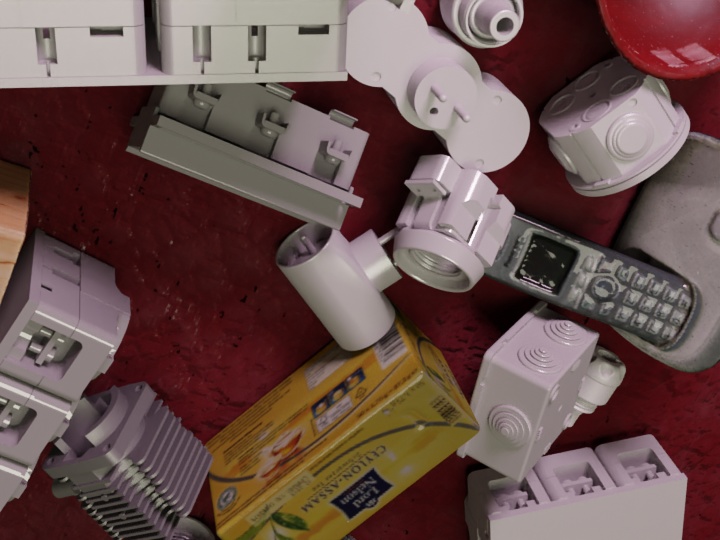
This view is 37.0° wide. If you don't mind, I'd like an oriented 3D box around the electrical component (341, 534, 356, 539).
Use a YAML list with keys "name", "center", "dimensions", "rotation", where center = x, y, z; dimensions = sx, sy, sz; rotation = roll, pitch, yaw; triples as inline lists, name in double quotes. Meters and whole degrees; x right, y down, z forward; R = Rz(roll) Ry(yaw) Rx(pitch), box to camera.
- name: "electrical component"
  center: [-0.055, 0.201, 0.759]
  dimensions: [0.089, 0.056, 0.050]
  rotation: [-42, 127, -17]

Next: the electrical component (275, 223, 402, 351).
- name: "electrical component"
  center: [0.000, 0.000, 0.679]
  dimensions: [0.079, 0.044, 0.077]
  rotation: [-33, 121, 5]

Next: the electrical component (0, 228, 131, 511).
- name: "electrical component"
  center: [-0.202, 0.065, 0.637]
  dimensions: [0.062, 0.089, 0.150]
  rotation: [29, 108, -26]

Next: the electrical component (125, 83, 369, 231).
- name: "electrical component"
  center: [-0.061, -0.074, 0.610]
  dimensions: [0.121, 0.079, 0.063]
  rotation: [21, 89, -23]

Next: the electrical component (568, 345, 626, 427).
- name: "electrical component"
  center: [0.163, 0.086, 0.773]
  dimensions: [0.035, 0.035, 0.061]
  rotation: [17, 115, -22]

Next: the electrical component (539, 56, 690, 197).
- name: "electrical component"
  center: [0.153, -0.087, 0.650]
  dimensions: [0.080, 0.080, 0.051]
  rotation: [-37, 115, 7]

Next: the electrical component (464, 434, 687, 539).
- name: "electrical component"
  center: [0.160, 0.186, 0.811]
  dimensions: [0.150, 0.061, 0.089]
  rotation: [-10, 120, -9]

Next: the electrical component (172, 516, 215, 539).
- name: "electrical component"
  center: [-0.132, 0.208, 0.759]
  dimensions: [0.045, 0.045, 0.055]
  rotation: [15, 113, -21]

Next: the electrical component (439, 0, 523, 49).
- name: "electrical component"
  center: [0.072, -0.146, 0.606]
  dimensions: [0.043, 0.062, 0.043]
  rotation: [-6, 119, -11]

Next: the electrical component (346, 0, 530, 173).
- name: "electrical component"
  center: [0.044, -0.104, 0.615]
  dimensions: [0.138, 0.073, 0.052]
  rotation: [36, 105, -28]

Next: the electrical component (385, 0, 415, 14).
- name: "electrical component"
  center: [-0.005, -0.198, 0.485]
  dimensions: [0.060, 0.186, 0.105]
  rotation: [18, 111, -22]

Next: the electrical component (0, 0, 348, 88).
- name: "electrical component"
  center: [-0.107, -0.138, 0.540]
  dimensions: [0.186, 0.105, 0.060]
  rotation: [-3, 119, -12]

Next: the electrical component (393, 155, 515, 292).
- name: "electrical component"
  center: [0.054, -0.024, 0.651]
  dimensions: [0.078, 0.058, 0.057]
  rotation: [42, 63, -38]

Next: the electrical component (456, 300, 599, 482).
- name: "electrical component"
  center: [0.114, 0.081, 0.718]
  dimensions: [0.048, 0.100, 0.099]
  rotation: [26, 125, 23]
